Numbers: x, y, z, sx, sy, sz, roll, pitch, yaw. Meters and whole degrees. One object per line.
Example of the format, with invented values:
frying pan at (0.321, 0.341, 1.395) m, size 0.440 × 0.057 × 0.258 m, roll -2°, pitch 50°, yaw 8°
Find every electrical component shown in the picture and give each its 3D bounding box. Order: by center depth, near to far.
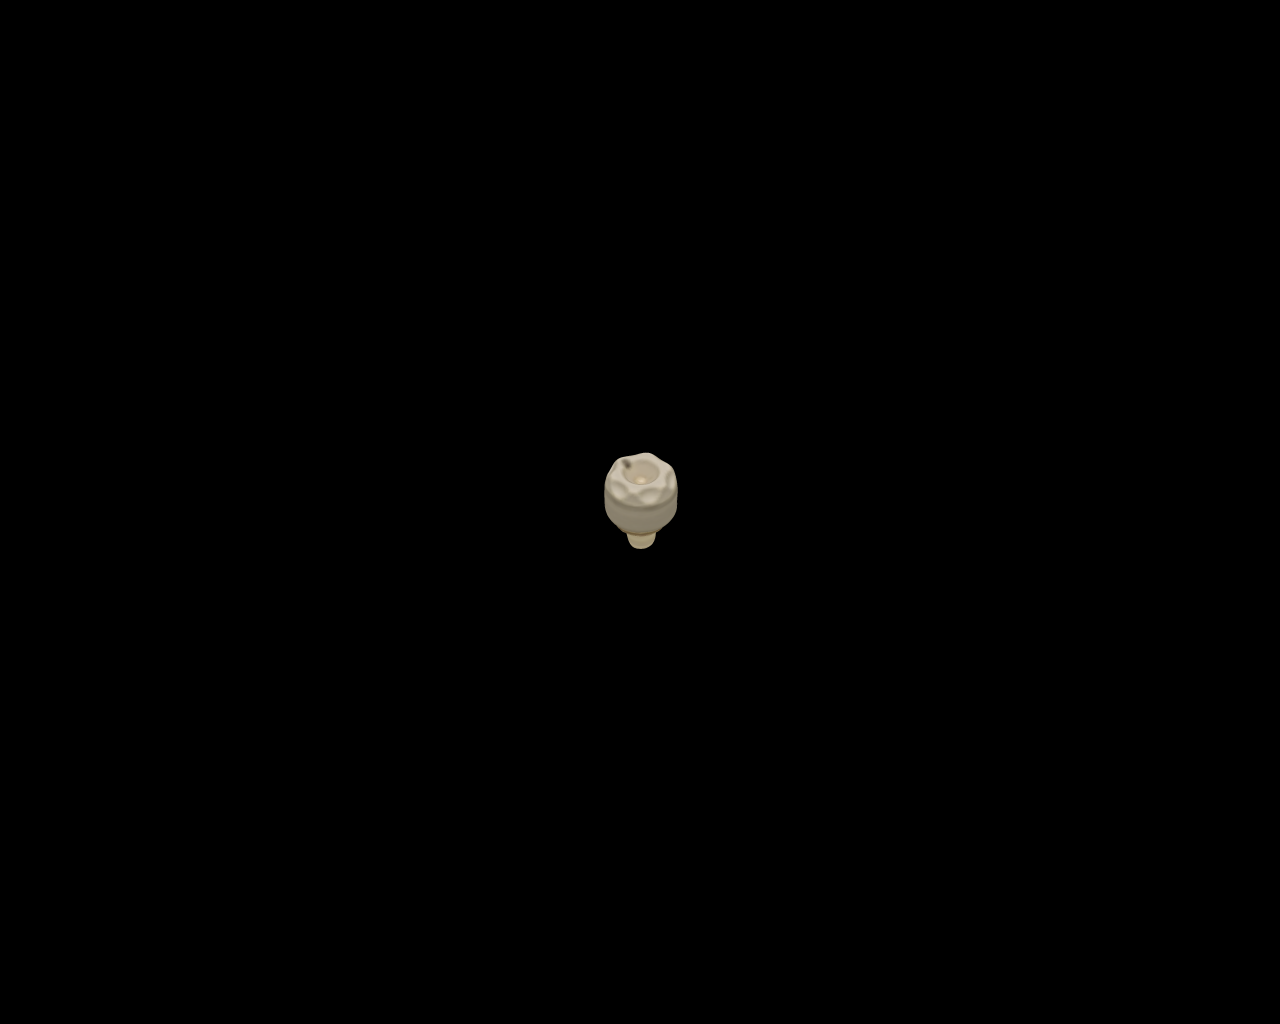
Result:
electrical component at (0.001, -0.003, 0.650) m, size 0.043 × 0.062 × 0.043 m, roll 0°, pitch 44°, yaw 0°
